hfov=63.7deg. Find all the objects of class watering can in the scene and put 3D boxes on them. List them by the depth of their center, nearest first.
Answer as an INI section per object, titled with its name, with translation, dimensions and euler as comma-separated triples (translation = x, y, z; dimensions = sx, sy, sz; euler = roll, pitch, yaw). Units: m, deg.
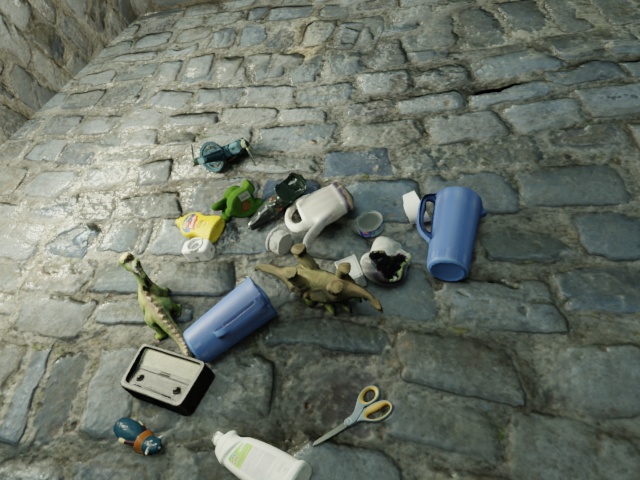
[watering can]
translation = 0.005, -0.080, 1.582
dimensions = 0.224, 0.102, 0.353
euler = -27, 26, -1

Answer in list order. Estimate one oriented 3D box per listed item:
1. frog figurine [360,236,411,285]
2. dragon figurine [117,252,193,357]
[frog figurine]
translation = 0.178, 0.056, 1.429
dimensions = 0.137, 0.122, 0.160
euler = -15, 9, -3
[dragon figurine]
translation = -0.491, 0.164, 1.493
dimensions = 0.123, 0.237, 0.415
euler = -36, 44, -19
